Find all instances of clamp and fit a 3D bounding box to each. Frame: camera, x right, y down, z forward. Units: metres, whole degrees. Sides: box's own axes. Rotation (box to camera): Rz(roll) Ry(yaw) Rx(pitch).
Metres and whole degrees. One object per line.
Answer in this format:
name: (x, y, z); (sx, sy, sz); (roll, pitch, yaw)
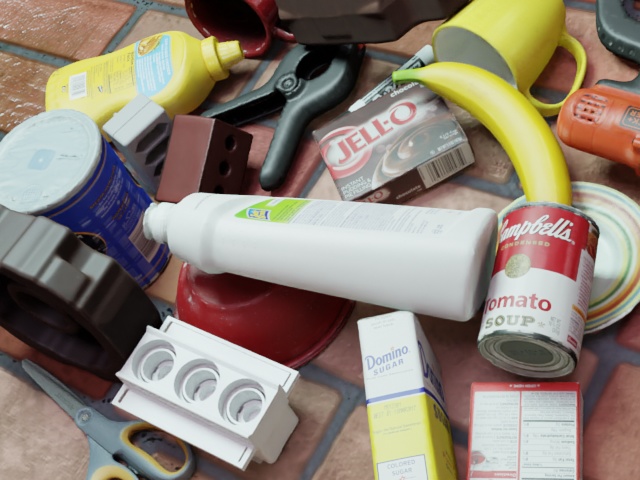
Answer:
clamp: (0.295, -0.164, 0.848); (0.164, 0.036, 0.210); (-25, 55, 3)
clamp: (-0.021, -0.120, 0.948); (0.171, 0.039, 0.120); (-39, 58, 2)

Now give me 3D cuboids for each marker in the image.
marker: (0.054, -0.127, 0.933); (0.121, 0.020, 0.020); (-39, 52, -7)

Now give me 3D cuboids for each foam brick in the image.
foam brick: (-0.098, -0.062, 0.910); (0.051, 0.052, 0.078); (7, 82, 39)

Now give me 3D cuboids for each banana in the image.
banana: (0.140, -0.082, 0.822); (0.069, 0.037, 0.198); (-37, 59, -5)

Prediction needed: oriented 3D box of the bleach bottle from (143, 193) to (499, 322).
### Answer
bleach bottle: (-0.005, 0.001, 0.769); (0.251, 0.068, 0.102); (8, 17, 18)

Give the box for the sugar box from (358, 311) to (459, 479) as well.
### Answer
sugar box: (0.063, 0.143, 0.694); (0.048, 0.093, 0.176); (-12, 54, 13)

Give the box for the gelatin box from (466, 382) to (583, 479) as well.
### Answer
gelatin box: (0.136, 0.139, 0.707); (0.073, 0.030, 0.089); (-4, 56, 19)

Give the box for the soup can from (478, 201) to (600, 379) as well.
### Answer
soup can: (0.148, 0.034, 0.723); (0.069, 0.068, 0.102); (4, 61, 24)

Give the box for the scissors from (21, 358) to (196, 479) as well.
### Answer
scissors: (-0.186, 0.160, 0.833); (0.202, 0.016, 0.096); (14, 63, 30)

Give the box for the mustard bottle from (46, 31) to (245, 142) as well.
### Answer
mustard bottle: (-0.163, -0.149, 1.013); (0.192, 0.058, 0.096); (-18, 50, 11)

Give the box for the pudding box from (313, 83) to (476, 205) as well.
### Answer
pudding box: (0.060, -0.076, 0.882); (0.113, 0.039, 0.090); (-26, 51, 4)

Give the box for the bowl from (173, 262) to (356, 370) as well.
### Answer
bowl: (-0.053, 0.028, 0.846); (0.162, 0.055, 0.162); (-11, 53, 15)

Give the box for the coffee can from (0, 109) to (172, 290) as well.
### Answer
coffee can: (-0.197, -0.026, 0.887); (0.103, 0.140, 0.103); (-11, 54, 15)

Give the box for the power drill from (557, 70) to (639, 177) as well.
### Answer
power drill: (0.289, -0.121, 0.770); (0.185, 0.057, 0.187); (22, 72, 27)

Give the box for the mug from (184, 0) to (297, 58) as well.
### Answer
mug: (-0.059, -0.230, 1.015); (0.117, 0.093, 0.081); (28, 62, 4)
